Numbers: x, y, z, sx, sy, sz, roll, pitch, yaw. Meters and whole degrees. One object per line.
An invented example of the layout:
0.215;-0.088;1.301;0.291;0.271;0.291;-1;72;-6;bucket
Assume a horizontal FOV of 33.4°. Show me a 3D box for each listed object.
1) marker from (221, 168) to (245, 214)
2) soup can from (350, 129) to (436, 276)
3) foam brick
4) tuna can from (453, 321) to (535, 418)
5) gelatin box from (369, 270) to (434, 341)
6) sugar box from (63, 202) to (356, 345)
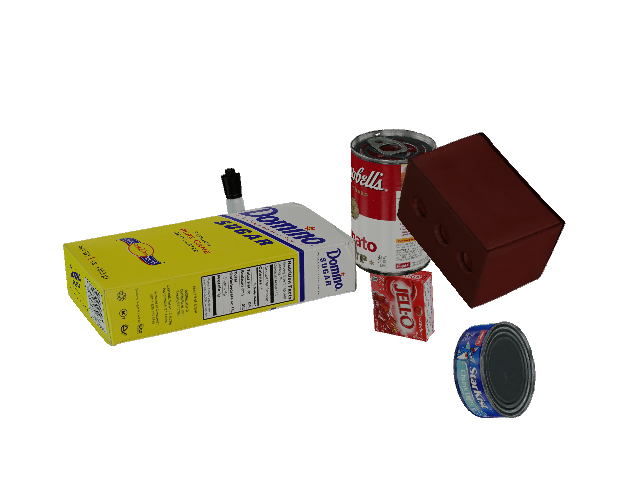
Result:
-0.080;-0.012;1.050;0.020;0.121;0.020;-7;16;2;marker
0.058;-0.031;0.863;0.068;0.102;0.068;-1;27;0;soup can
0.088;-0.012;0.598;0.051;0.078;0.053;-22;-34;-23;foam brick
0.156;0.117;0.960;0.034;0.086;0.085;-11;-7;42;tuna can
0.103;0.077;1.336;0.073;0.089;0.030;10;31;28;gelatin box
-0.073;0.017;0.717;0.176;0.048;0.093;-14;26;-25;sugar box
